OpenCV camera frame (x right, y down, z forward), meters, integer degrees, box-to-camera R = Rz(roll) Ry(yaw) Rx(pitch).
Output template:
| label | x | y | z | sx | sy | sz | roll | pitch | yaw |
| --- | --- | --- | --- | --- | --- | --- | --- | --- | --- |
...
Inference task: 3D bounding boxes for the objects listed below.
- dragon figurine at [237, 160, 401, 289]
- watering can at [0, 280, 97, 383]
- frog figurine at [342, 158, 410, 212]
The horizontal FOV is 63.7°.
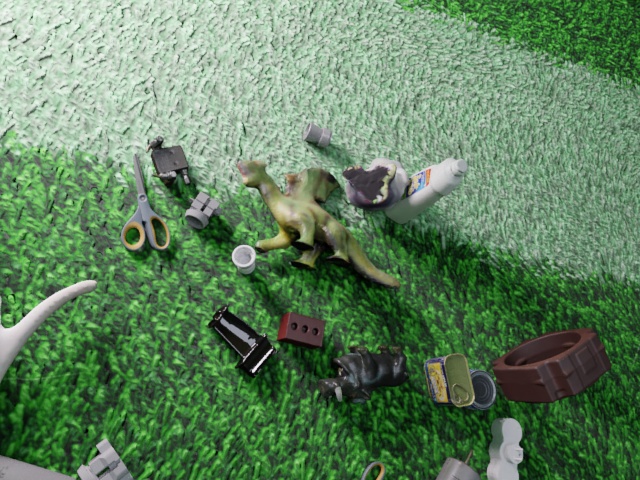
| label | x | y | z | sx | sy | sz | roll | pitch | yaw |
| --- | --- | --- | --- | --- | --- | --- | --- | --- | --- |
| dragon figurine | 0.003 | -0.055 | 1.086 | 0.408 | 0.120 | 0.248 | 22 | 57 | -24 |
| watering can | -0.523 | 0.164 | 0.776 | 0.348 | 0.102 | 0.227 | -2 | 74 | -23 |
| frog figurine | 0.132 | -0.124 | 1.155 | 0.123 | 0.136 | 0.160 | 67 | 19 | 5 |
